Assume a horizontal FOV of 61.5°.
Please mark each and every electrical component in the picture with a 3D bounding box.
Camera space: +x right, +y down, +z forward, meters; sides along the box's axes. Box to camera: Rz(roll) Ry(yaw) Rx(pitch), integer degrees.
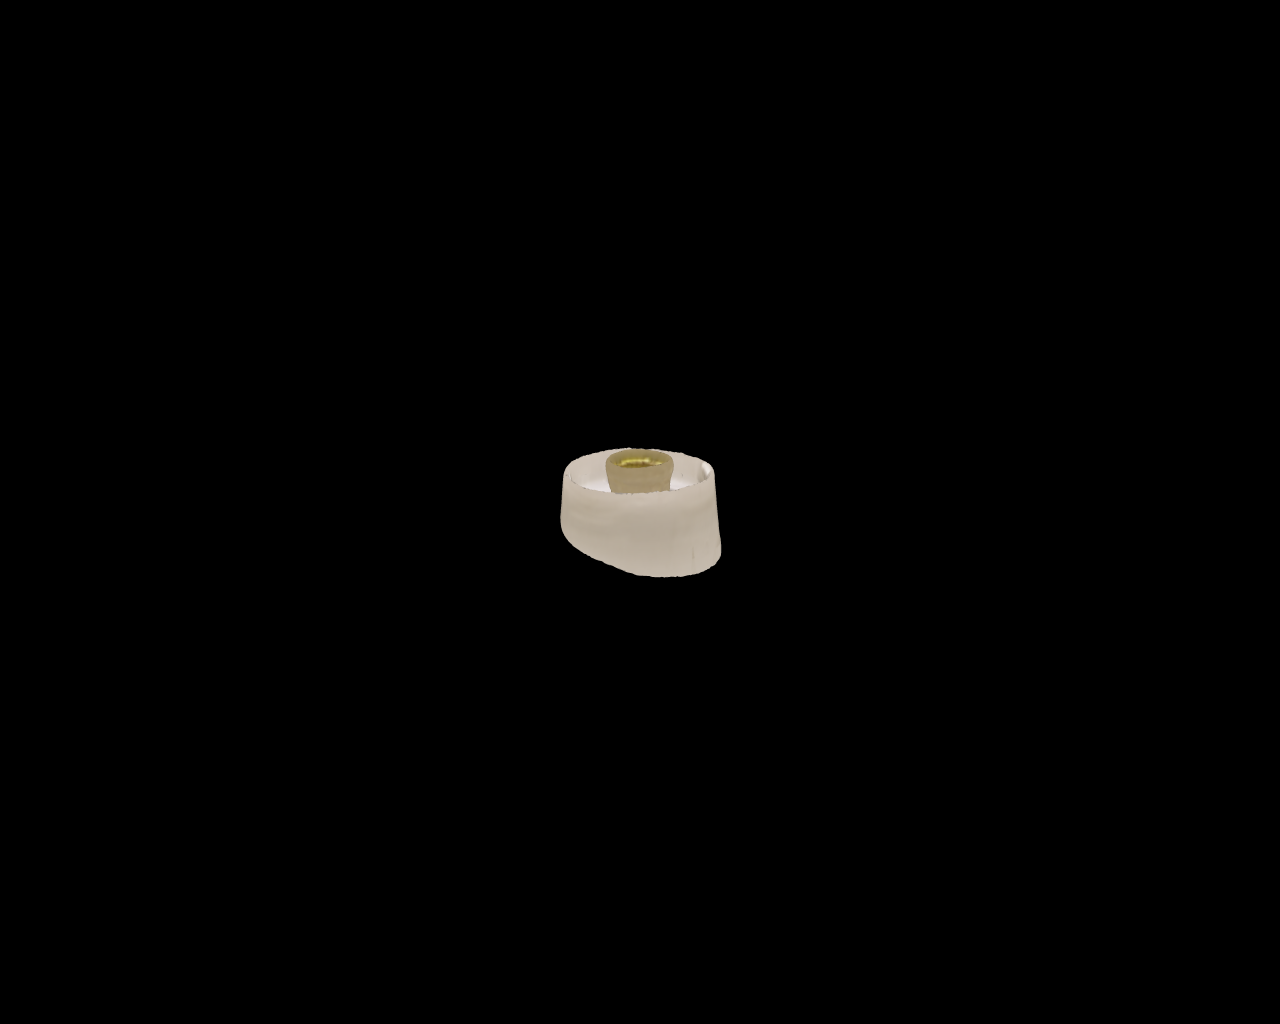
[{"bbox_3d":[0.001,-0.003,0.650,0.099,0.064,0.099,0,20,0],"label":"electrical component"}]
